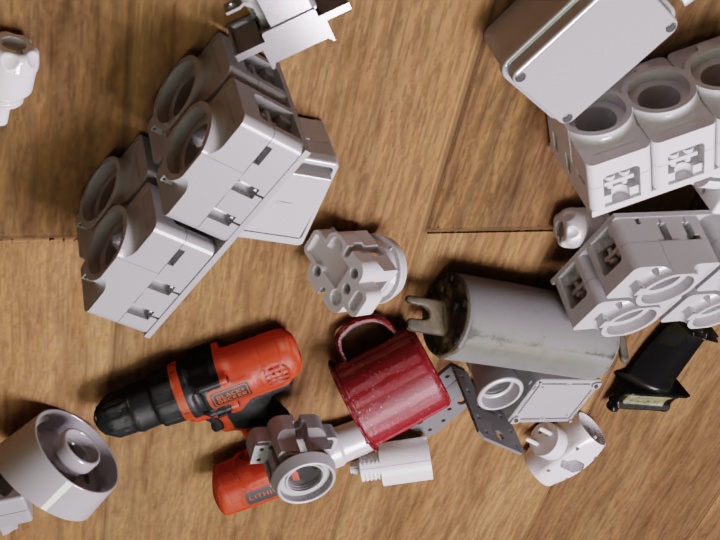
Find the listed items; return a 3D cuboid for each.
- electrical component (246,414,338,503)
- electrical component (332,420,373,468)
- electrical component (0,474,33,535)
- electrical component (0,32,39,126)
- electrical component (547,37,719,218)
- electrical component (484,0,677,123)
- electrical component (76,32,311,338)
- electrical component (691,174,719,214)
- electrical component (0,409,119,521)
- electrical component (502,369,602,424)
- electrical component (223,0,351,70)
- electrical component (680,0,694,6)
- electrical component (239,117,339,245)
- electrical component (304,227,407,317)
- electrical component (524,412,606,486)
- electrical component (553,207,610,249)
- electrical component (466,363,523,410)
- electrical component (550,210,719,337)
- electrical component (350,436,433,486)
[{"bbox_3d":[-0.054,0.164,0.934,0.078,0.057,0.058,1,128,-23],"label":"electrical component"},{"bbox_3d":[-0.012,0.166,1.042,0.046,0.040,0.040,-20,136,-9],"label":"electrical component"},{"bbox_3d":[-0.329,0.214,0.970,0.066,0.047,0.076,-10,135,-10],"label":"electrical component"},{"bbox_3d":[-0.227,-0.120,0.689,0.035,0.035,0.061,6,132,-25],"label":"electrical component"},{"bbox_3d":[0.227,-0.113,0.816,0.150,0.089,0.061,-19,136,-1],"label":"electrical component"},{"bbox_3d":[0.155,-0.169,0.759,0.113,0.057,0.078,-42,132,21],"label":"electrical component"},{"bbox_3d":[-0.124,-0.058,0.734,0.060,0.105,0.186,24,121,-36],"label":"electrical component"},{"bbox_3d":[0.299,-0.086,0.898,0.077,0.047,0.065,3,132,-22],"label":"electrical component"},{"bbox_3d":[-0.258,0.169,0.919,0.064,0.099,0.099,-42,132,13],"label":"electrical component"},{"bbox_3d":[0.181,0.106,1.040,0.096,0.061,0.061,4,132,-32],"label":"electrical component"},{"bbox_3d":[-0.052,-0.173,0.694,0.081,0.042,0.063,-24,134,4],"label":"electrical component"},{"bbox_3d":[0.256,-0.212,0.770,0.061,0.035,0.035,-34,134,17],"label":"electrical component"},{"bbox_3d":[-0.063,-0.060,0.786,0.062,0.061,0.096,8,130,-26],"label":"electrical component"},{"bbox_3d":[0.000,0.000,0.862,0.057,0.078,0.058,-6,139,-45],"label":"electrical component"},{"bbox_3d":[0.205,0.183,1.131,0.079,0.043,0.077,29,118,-37],"label":"electrical component"},{"bbox_3d":[0.198,-0.038,0.920,0.061,0.035,0.035,-6,134,-18],"label":"electrical component"},{"bbox_3d":[0.119,0.091,0.994,0.044,0.065,0.044,-10,136,-10],"label":"electrical component"},{"bbox_3d":[0.277,0.003,0.934,0.186,0.060,0.105,-3,150,-26],"label":"electrical component"},{"bbox_3d":[0.030,0.193,1.077,0.081,0.043,0.043,-8,136,1],"label":"electrical component"}]
